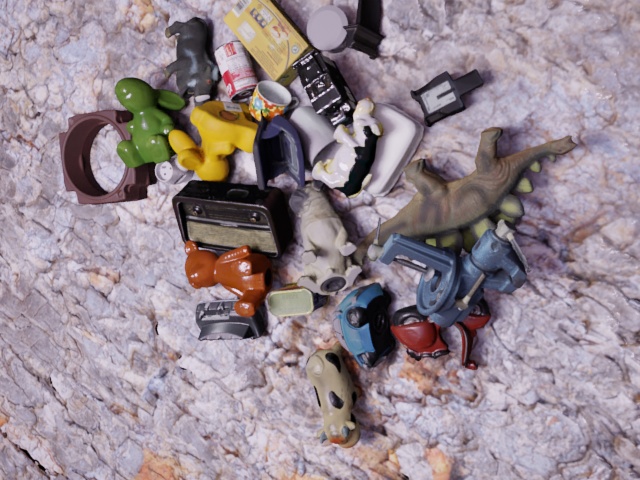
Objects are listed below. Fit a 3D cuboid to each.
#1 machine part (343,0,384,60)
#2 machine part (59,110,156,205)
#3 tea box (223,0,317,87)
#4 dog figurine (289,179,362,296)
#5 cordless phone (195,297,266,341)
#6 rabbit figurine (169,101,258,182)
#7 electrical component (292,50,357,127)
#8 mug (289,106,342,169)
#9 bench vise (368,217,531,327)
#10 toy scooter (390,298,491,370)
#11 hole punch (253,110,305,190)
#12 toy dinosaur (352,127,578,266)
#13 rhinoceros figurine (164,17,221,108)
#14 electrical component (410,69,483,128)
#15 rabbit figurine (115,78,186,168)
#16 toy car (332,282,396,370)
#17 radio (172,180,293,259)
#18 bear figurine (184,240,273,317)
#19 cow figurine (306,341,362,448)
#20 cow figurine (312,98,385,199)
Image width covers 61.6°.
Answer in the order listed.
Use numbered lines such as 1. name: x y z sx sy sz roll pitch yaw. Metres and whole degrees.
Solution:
1. machine part: 0.084 -0.407 0.981 0.039 0.084 0.138 4 86 55
2. machine part: -0.476 -0.181 1.197 0.202 0.087 0.200 -3 95 19
3. tea box: -0.094 -0.395 1.044 0.098 0.068 0.169 -40 83 20
4. dog figurine: 0.001 -0.005 1.047 0.121 0.191 0.172 -4 136 -13
5. cordless phone: -0.194 0.122 1.144 0.147 0.088 0.184 -5 83 19
6. rabbit figurine: -0.211 -0.179 1.072 0.122 0.162 0.173 59 141 32
7. electrical component: 0.017 -0.273 0.993 0.058 0.115 0.134 -30 84 22
8. mug: -0.014 -0.198 1.040 0.107 0.081 0.109 57 145 15
9. bench vise: 0.199 0.040 0.867 0.240 0.129 0.223 21 135 -10
10. toy scooter: 0.228 0.180 0.991 0.184 0.075 0.135 -13 93 16
11. hole punch: -0.074 -0.167 1.020 0.092 0.116 0.142 -4 134 5
12. toy dinosaur: 0.219 -0.056 0.952 0.472 0.105 0.198 -24 92 31
13. rhinoceros figurine: -0.258 -0.357 1.111 0.112 0.073 0.190 -5 93 10
14. electrical component: 0.228 -0.259 0.954 0.119 0.048 0.075 -29 86 20
15. rabbit figurine: -0.344 -0.254 1.099 0.121 0.159 0.170 -1 120 32
16. toy car: 0.078 0.162 1.035 0.103 0.109 0.161 1 109 42
17. radio: -0.177 -0.045 1.083 0.230 0.073 0.130 6 130 18
18. bear figurine: -0.197 0.067 1.058 0.196 0.132 0.120 6 107 14
19. cow figurine: 0.030 0.309 1.047 0.085 0.127 0.195 -21 86 24
20. cow figurine: 0.067 -0.160 0.946 0.098 0.068 0.167 35 109 10
